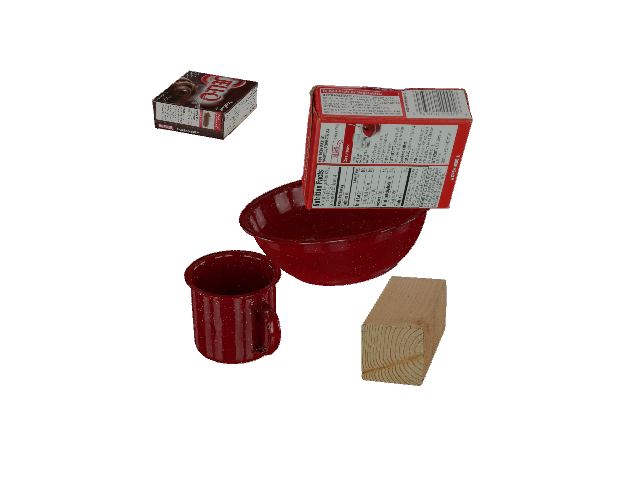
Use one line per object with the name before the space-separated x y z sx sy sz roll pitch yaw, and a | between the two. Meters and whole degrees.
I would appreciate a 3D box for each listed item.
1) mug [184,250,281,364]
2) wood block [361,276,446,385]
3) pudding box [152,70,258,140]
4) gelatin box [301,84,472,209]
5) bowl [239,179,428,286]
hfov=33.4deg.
mug | -0.076 0.071 1.032 0.093 0.081 0.117 -22 35 -35
wood block | 0.128 0.131 1.600 0.091 0.090 0.205 4 19 15
pudding box | -0.133 -0.159 1.247 0.090 0.039 0.113 10 31 13
gelatin box | 0.036 -0.052 0.610 0.089 0.030 0.073 0 -41 -6
bowl | 0.017 -0.006 0.875 0.162 0.055 0.162 -8 21 3
